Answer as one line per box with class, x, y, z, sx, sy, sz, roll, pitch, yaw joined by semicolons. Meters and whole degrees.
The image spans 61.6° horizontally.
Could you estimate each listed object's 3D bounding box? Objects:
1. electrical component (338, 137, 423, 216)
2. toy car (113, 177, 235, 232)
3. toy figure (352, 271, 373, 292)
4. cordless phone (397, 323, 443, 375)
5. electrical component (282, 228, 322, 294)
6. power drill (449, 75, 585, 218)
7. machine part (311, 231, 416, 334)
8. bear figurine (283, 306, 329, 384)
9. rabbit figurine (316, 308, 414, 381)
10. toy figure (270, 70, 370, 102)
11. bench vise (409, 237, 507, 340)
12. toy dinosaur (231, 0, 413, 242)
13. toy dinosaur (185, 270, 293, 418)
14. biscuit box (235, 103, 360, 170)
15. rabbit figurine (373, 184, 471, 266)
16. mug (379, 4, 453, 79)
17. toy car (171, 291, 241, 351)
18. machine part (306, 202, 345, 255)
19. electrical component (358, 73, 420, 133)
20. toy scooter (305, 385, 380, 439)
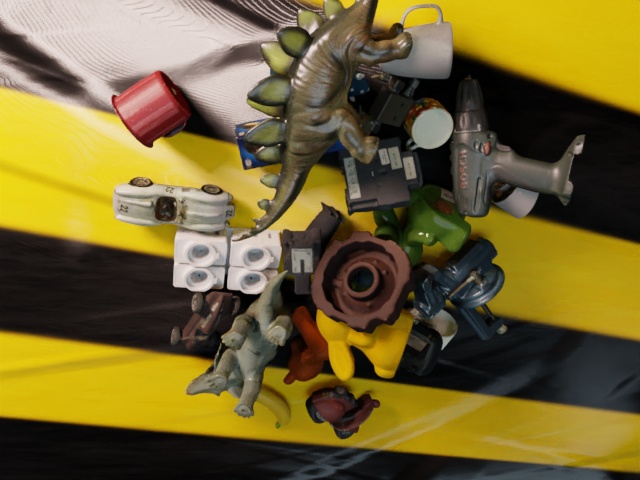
electrical component;0.103;-0.107;0.905;0.134;0.058;0.115;-8;84;2
toy car;-0.246;-0.058;0.914;0.202;0.056;0.073;5;122;-12
toy figure;0.087;0.099;1.054;0.082;0.089;0.180;3;125;-5
cordless phone;0.177;0.243;1.137;0.089;0.147;0.184;-43;146;-31
electrical component;-0.030;0.039;0.980;0.075;0.048;0.119;-4;124;2
power drill;0.313;-0.144;0.873;0.207;0.086;0.231;9;105;16
machine part;0.075;0.073;0.927;0.179;0.179;0.056;-27;150;9
bear figurine;-0.020;0.213;1.114;0.120;0.132;0.196;-20;164;-35
rabbit figurine;0.071;0.171;0.985;0.173;0.122;0.162;22;96;3
toy figure;0.002;-0.254;0.825;0.154;0.064;0.057;5;87;-17
bench vise;0.289;0.121;1.063;0.223;0.129;0.240;-48;114;-15
toy dinosaur;-0.007;-0.187;0.777;0.198;0.105;0.470;14;111;-11
toy dinosaur;-0.121;0.185;1.025;0.131;0.192;0.404;29;113;-8
biscuit box;-0.033;-0.170;0.873;0.203;0.059;0.062;-12;124;-2
rabbit figurine;0.172;-0.010;0.985;0.159;0.121;0.170;18;133;-16
mug;0.143;-0.294;0.811;0.107;0.081;0.109;-4;128;5
toy car;-0.221;0.160;1.033;0.089;0.053;0.202;13;140;-28
machine part;-0.002;-0.003;1.005;0.084;0.039;0.138;22;119;-12
electrical component;0.108;-0.224;0.875;0.078;0.045;0.102;-6;132;-41
toy scooter;0.061;0.391;1.253;0.135;0.075;0.183;-33;126;13
